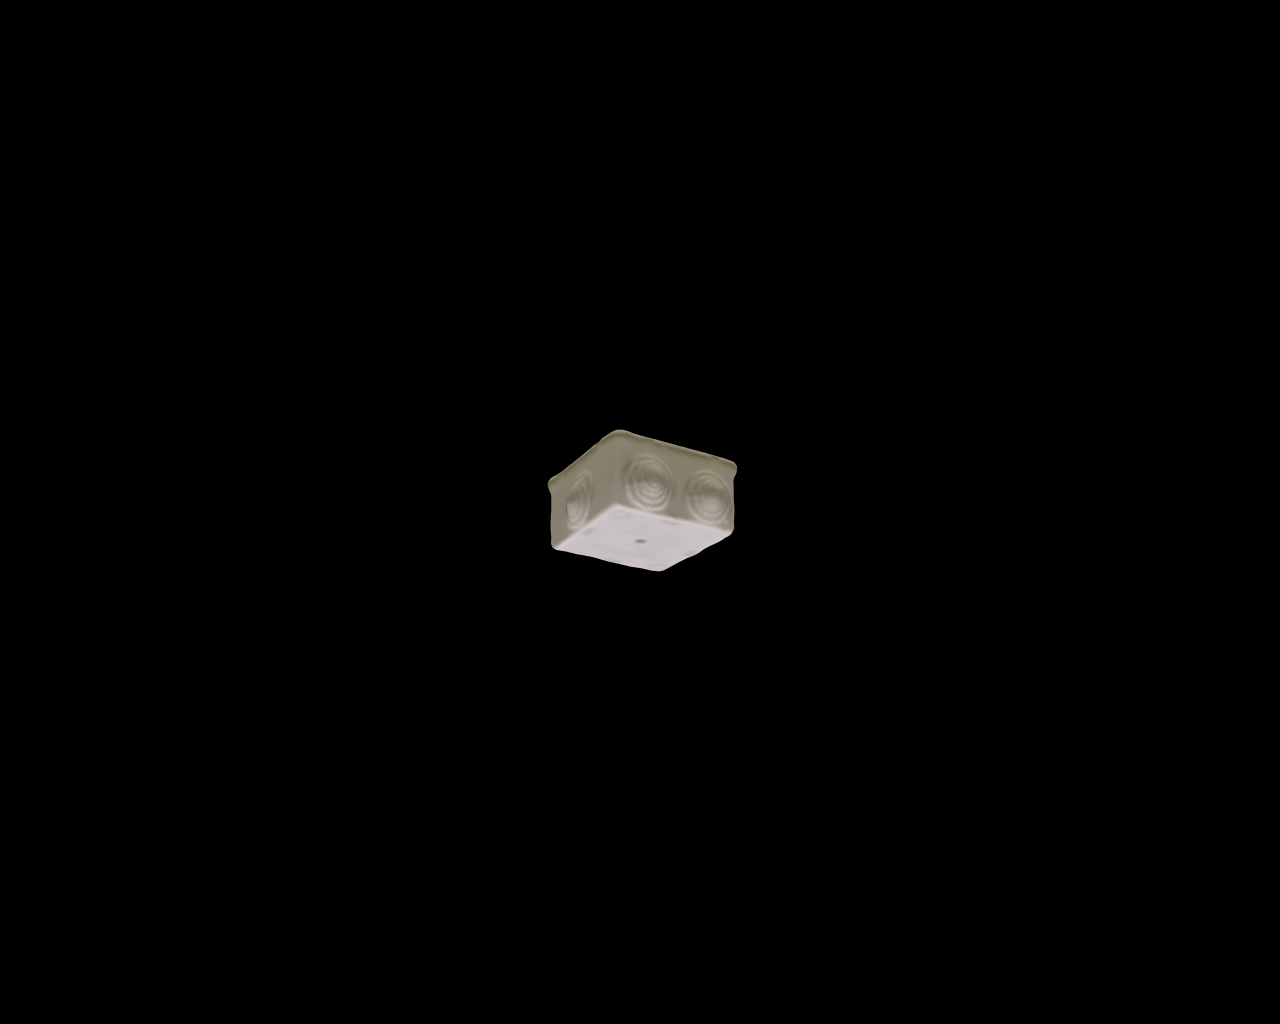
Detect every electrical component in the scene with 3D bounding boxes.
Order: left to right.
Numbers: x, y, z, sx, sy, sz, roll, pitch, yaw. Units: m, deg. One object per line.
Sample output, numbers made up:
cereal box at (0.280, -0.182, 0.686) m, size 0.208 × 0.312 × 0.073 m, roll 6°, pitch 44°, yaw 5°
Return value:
electrical component at (0.001, -0.003, 0.650) m, size 0.100 × 0.048 × 0.099 m, roll 14°, pitch -27°, yaw -29°
